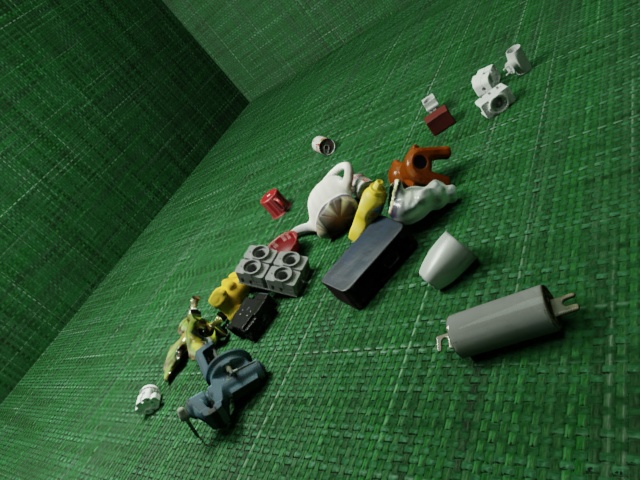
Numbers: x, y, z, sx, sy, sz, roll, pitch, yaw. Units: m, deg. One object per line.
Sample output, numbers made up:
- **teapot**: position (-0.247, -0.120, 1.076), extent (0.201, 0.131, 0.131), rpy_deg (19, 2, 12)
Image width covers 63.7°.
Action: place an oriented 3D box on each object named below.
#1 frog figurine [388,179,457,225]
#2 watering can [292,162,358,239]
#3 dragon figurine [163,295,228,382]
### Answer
- **frog figurine**: position (0.249, -0.090, 1.255), extent (0.135, 0.159, 0.125), rpy_deg (98, -177, -66)
- **watering can**: position (0.005, -0.079, 1.580), extent (0.343, 0.103, 0.229), rpy_deg (-54, 28, 19)
- **dragon figurine**: position (-0.388, 0.323, 1.530), extent (0.240, 0.121, 0.418), rpy_deg (-54, 20, 16)
